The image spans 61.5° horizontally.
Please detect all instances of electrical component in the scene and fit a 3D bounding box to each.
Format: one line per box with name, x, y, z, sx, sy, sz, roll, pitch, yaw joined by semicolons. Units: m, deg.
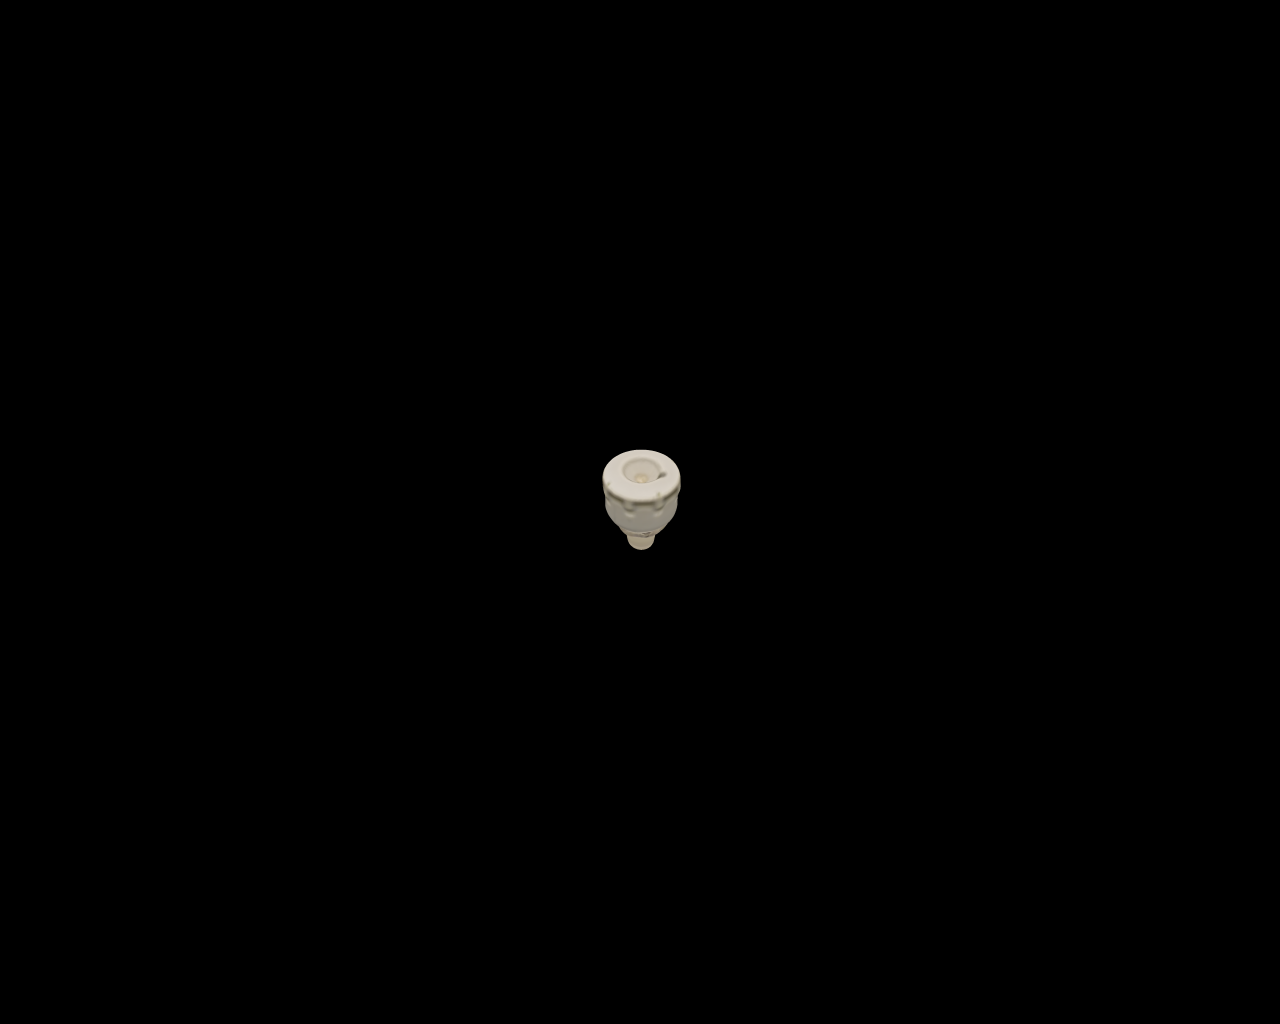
electrical component;0.001;-0.003;0.650;0.048;0.062;0.048;0;42;0
